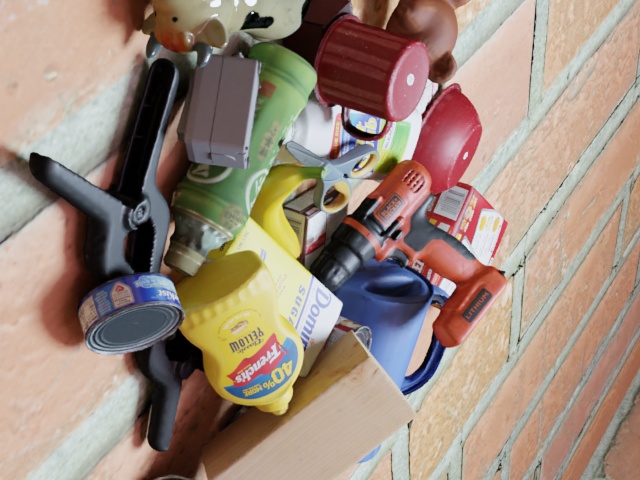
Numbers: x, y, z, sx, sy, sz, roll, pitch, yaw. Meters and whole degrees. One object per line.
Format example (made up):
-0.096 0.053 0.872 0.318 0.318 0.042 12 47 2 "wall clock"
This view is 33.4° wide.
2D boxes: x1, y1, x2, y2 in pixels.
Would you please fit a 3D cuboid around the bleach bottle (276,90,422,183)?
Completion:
0.017 -0.108 1.136 0.250 0.068 0.103 -7 121 -57 "bleach bottle"

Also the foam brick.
0.000 -0.196 1.051 0.053 0.051 0.078 -49 147 -34 "foam brick"

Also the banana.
-0.043 -0.028 1.060 0.198 0.069 0.037 110 4 -66 "banana"

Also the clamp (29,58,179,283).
-0.157 -0.037 0.884 0.164 0.036 0.210 -51 150 -34 "clamp"

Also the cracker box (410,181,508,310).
0.187 0.015 1.530 0.164 0.072 0.213 -67 154 -3 "cracker box"

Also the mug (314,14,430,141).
0.050 -0.151 1.026 0.093 0.082 0.117 -26 131 -53 "mug"

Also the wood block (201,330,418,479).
-0.014 0.201 1.117 0.206 0.090 0.090 -39 107 0 "wood block"

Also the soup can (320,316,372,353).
-0.002 0.112 1.207 0.068 0.102 0.068 -41 142 -44 "soup can"

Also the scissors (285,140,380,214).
0.017 -0.083 1.065 0.096 0.016 0.201 -43 160 -8 "scissors"

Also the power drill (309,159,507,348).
0.101 0.032 1.182 0.184 0.187 0.057 -48 -169 -12 "power drill"

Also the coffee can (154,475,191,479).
-0.128 0.309 1.108 0.102 0.103 0.140 -63 153 -13 "coffee can"

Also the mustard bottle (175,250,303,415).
-0.068 0.102 1.012 0.096 0.058 0.191 -30 131 -9 "mustard bottle"

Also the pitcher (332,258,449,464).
0.058 0.149 1.306 0.144 0.149 0.243 -23 131 -55 "pitcher"

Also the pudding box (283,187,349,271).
-0.008 0.002 1.192 0.089 0.039 0.113 -36 140 -48 "pudding box"

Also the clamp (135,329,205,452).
-0.141 0.126 1.027 0.120 0.039 0.171 -51 140 -25 "clamp"

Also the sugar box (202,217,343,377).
-0.054 0.058 1.077 0.176 0.048 0.093 42 69 -39 "sugar box"

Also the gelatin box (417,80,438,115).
0.114 -0.189 1.296 0.089 0.030 0.073 -41 142 -47 "gelatin box"

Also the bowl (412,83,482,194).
0.163 -0.118 1.374 0.162 0.055 0.162 -53 161 -27 "bowl"

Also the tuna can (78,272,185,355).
-0.160 0.062 0.902 0.086 0.034 0.086 -18 154 -9 "tuna can"

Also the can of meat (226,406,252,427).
-0.063 0.220 1.222 0.083 0.058 0.102 -50 147 -28 "can of meat"
